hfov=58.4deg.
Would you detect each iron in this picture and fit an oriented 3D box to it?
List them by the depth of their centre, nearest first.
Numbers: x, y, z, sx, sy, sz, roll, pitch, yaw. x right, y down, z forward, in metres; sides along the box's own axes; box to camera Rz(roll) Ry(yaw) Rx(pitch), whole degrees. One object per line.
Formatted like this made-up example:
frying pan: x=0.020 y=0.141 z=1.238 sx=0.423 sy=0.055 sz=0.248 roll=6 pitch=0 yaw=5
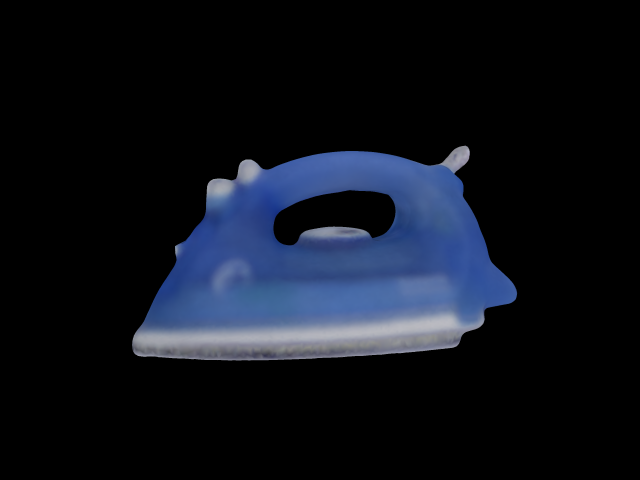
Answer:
iron: x=0.004 y=0.001 z=0.400 sx=0.259 sy=0.141 sz=0.118 roll=-1 pitch=4 yaw=-19
